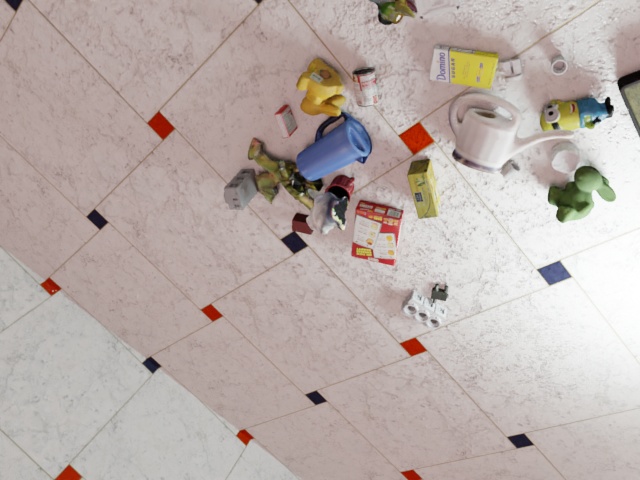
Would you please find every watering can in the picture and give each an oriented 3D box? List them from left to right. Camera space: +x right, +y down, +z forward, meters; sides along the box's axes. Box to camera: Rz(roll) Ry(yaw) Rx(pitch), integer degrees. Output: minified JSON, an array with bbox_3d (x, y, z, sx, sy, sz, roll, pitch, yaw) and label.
[{"bbox_3d":[0.519,-0.287,1.481,0.350,0.105,0.219,30,130,24],"label":"watering can"}]

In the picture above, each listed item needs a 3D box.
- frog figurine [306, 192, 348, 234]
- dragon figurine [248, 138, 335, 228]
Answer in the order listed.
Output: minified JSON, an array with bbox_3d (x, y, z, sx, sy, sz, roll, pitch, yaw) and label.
[{"bbox_3d":[0.005,-0.087,1.734,0.159,0.123,0.137,-7,89,37],"label":"frog figurine"},{"bbox_3d":[-0.124,-0.189,1.850,0.241,0.124,0.405,-8,120,47],"label":"dragon figurine"}]
